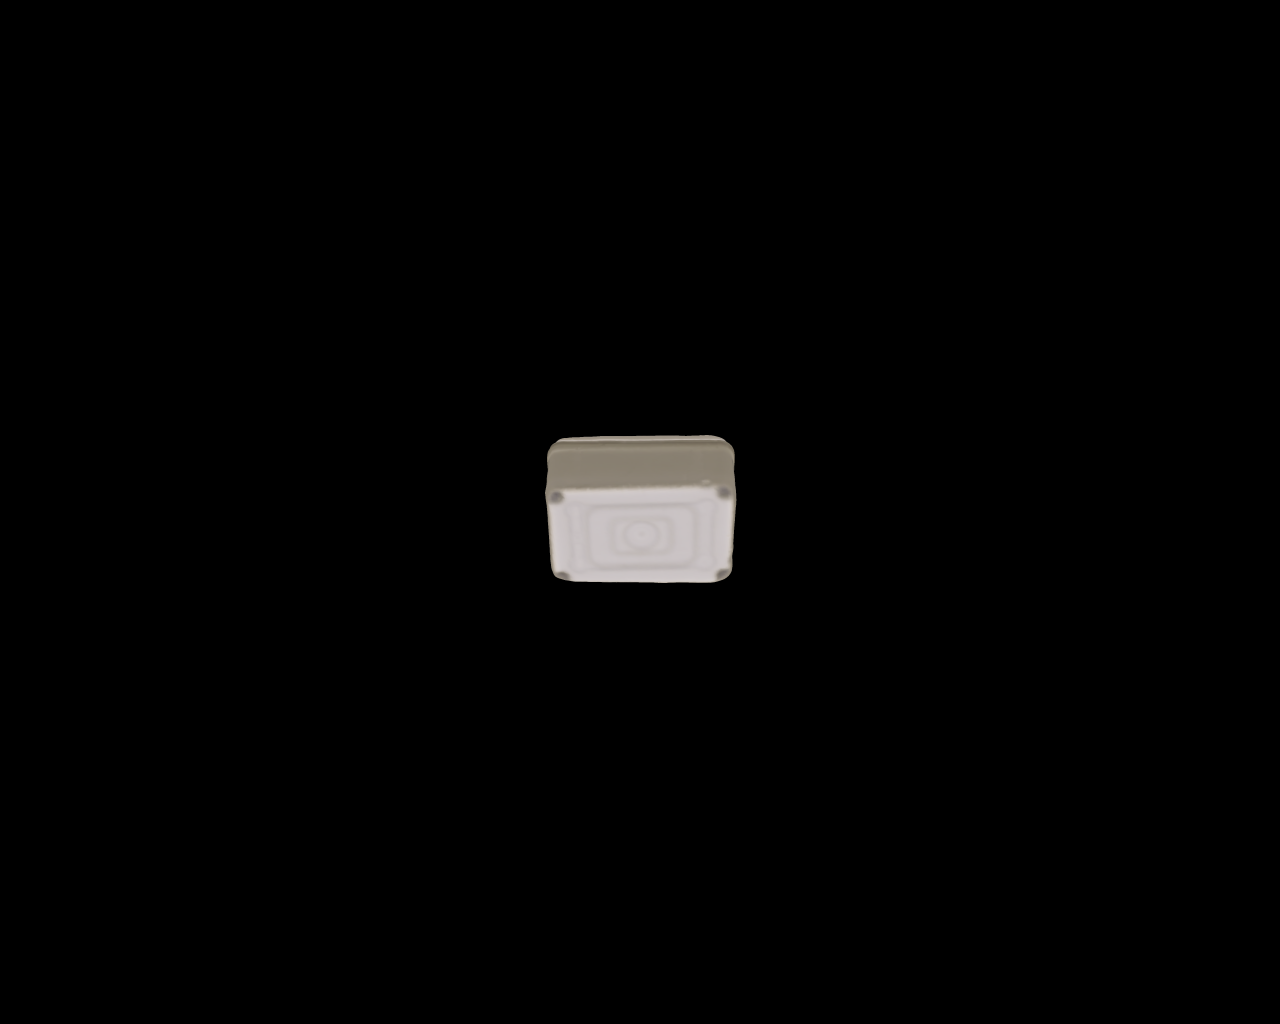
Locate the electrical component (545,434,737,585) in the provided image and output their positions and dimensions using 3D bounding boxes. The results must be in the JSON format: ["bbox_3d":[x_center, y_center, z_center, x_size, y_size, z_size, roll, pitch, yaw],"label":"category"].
[{"bbox_3d":[0.001,-0.003,0.650,0.113,0.078,0.057,0,37,0],"label":"electrical component"}]
